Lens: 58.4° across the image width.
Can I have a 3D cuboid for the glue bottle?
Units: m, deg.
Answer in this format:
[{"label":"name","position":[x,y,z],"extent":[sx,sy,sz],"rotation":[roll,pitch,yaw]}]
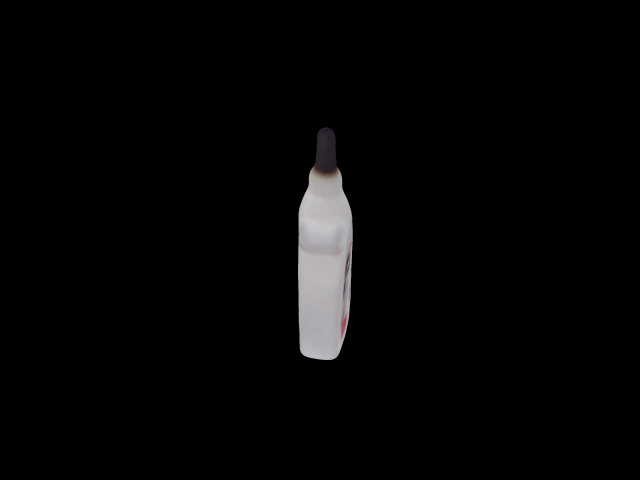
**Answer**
[{"label":"glue bottle","position":[0.004,0.001,0.400],"extent":[0.037,0.173,0.078],"rotation":[4,39,5]}]
